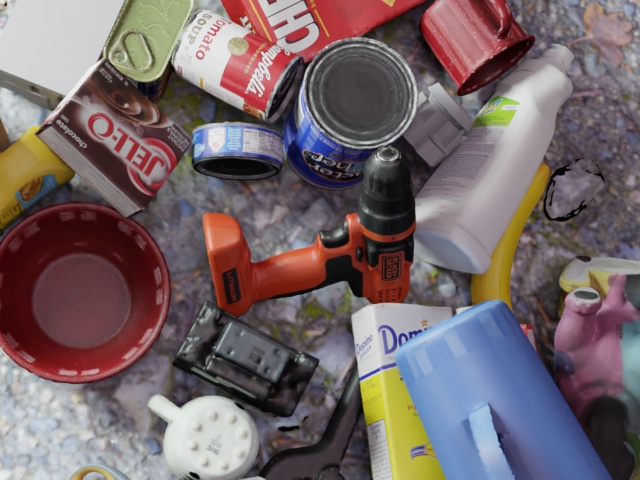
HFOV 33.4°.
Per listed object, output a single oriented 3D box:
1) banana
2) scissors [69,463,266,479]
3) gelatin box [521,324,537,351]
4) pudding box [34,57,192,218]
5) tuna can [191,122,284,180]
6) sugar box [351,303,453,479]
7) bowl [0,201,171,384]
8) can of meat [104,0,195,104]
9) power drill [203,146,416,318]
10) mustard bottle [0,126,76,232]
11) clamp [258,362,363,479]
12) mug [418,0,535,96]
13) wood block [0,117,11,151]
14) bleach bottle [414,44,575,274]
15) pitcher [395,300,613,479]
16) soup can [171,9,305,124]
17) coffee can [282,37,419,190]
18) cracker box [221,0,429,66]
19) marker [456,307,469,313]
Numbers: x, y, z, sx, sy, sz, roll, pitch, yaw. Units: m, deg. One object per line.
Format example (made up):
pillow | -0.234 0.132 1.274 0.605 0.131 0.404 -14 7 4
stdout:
banana | 0.182 0.012 1.042 0.069 0.037 0.198 18 77 -36
scissors | -0.142 0.210 0.906 0.202 0.016 0.096 -33 68 16
gelatin box | 0.167 0.127 0.997 0.073 0.030 0.089 -11 83 22
pudding box | -0.179 -0.089 0.939 0.113 0.039 0.090 43 52 -19
tuna can | -0.077 -0.081 0.990 0.086 0.086 0.034 3 79 -9
sugar box | 0.087 0.146 0.964 0.093 0.048 0.176 4 69 -29
bowl | -0.215 0.050 0.955 0.162 0.055 0.162 2 78 -9
can of meat | -0.159 -0.183 0.997 0.057 0.084 0.102 23 76 -4
power drill | -0.006 0.001 0.949 0.187 0.184 0.057 -8 45 -4
mustard bottle | -0.276 -0.047 0.943 0.191 0.096 0.058 -40 87 -15
clamp | 0.009 0.209 0.969 0.209 0.036 0.164 -22 81 -17
mug | 0.153 -0.206 1.041 0.093 0.117 0.081 -31 80 -17
wood block | -0.331 -0.108 0.890 0.090 0.206 0.091 -43 89 -14
bleach bottle | 0.177 -0.088 1.027 0.068 0.103 0.250 45 72 -30
pitcher | 0.158 0.177 0.880 0.144 0.149 0.243 -21 78 -30
soup can | -0.074 -0.158 0.966 0.102 0.068 0.068 28 75 8
coffee can | 0.024 -0.113 0.985 0.102 0.140 0.103 2 78 -9
cracker box | 0.007 -0.273 1.037 0.213 0.072 0.164 -30 97 -15
marker | 0.143 0.122 0.979 0.020 0.020 0.121 -5 81 -11
